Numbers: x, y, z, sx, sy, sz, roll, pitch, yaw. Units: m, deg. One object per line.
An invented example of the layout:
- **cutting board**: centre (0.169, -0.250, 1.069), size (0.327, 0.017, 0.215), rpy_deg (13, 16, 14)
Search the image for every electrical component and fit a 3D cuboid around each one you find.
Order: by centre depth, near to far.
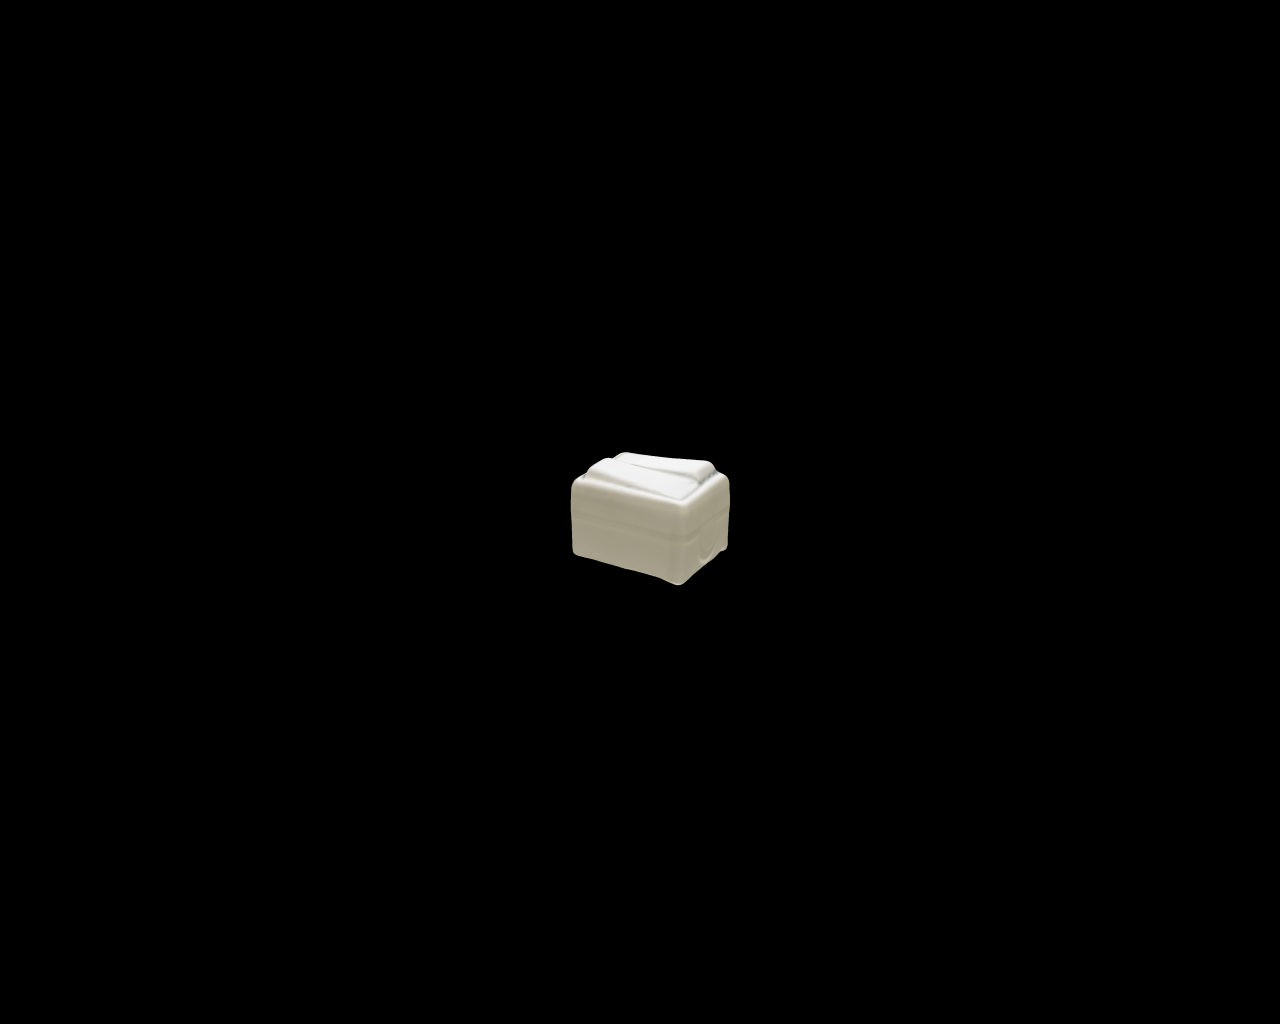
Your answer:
- **electrical component**: centre (0.001, -0.003, 0.650), size (0.096, 0.061, 0.062), rpy_deg (14, 27, 29)
